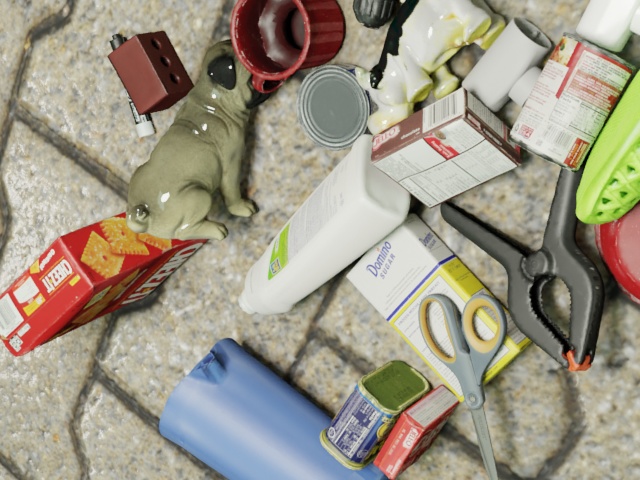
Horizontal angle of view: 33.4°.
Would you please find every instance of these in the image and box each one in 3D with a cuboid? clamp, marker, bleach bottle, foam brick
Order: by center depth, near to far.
[{"bbox_3d":[0.196,0.022,0.981,0.165,0.036,0.210,-22,73,38],"label":"clamp"},{"bbox_3d":[-0.007,0.001,1.107,0.068,0.102,0.251,27,136,-23],"label":"bleach bottle"},{"bbox_3d":[-0.187,-0.186,1.185,0.051,0.052,0.078,-30,88,35],"label":"foam brick"},{"bbox_3d":[-0.217,-0.178,1.226,0.020,0.020,0.121,-14,96,35],"label":"marker"}]

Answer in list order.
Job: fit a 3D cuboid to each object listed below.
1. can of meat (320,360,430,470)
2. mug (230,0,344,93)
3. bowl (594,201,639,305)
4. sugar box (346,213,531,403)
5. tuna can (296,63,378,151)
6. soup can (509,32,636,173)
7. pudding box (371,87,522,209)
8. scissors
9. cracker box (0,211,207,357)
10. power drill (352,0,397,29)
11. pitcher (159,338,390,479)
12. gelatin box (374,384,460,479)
[{"bbox_3d":[0.058,0.177,1.100,0.057,0.101,0.084,40,119,18],"label":"can of meat"},{"bbox_3d":[-0.033,-0.199,1.064,0.093,0.081,0.117,33,119,21],"label":"mug"},{"bbox_3d":[0.308,-0.001,0.918,0.162,0.055,0.162,9,108,31],"label":"bowl"},{"bbox_3d":[0.118,0.066,1.065,0.176,0.048,0.093,50,123,15],"label":"sugar box"},{"bbox_3d":[0.020,-0.135,1.077,0.086,0.033,0.086,10,108,30],"label":"tuna can"},{"bbox_3d":[0.214,-0.117,0.914,0.069,0.068,0.102,32,103,22],"label":"soup can"},{"bbox_3d":[0.117,-0.083,0.995,0.114,0.090,0.039,-24,45,38],"label":"pudding box"},{"bbox_3d":[0.160,0.137,1.017,0.096,0.016,0.202,-29,86,33],"label":"scissors"},{"bbox_3d":[-0.239,0.036,1.182,0.164,0.213,0.072,-38,83,34],"label":"cracker box"},{"bbox_3d":[0.008,-0.311,1.024,0.188,0.057,0.184,21,110,23],"label":"power drill"},{"bbox_3d":[-0.046,0.230,1.176,0.243,0.149,0.145,33,104,17],"label":"pitcher"},{"bbox_3d":[0.099,0.195,1.085,0.030,0.089,0.073,37,120,19],"label":"gelatin box"}]
